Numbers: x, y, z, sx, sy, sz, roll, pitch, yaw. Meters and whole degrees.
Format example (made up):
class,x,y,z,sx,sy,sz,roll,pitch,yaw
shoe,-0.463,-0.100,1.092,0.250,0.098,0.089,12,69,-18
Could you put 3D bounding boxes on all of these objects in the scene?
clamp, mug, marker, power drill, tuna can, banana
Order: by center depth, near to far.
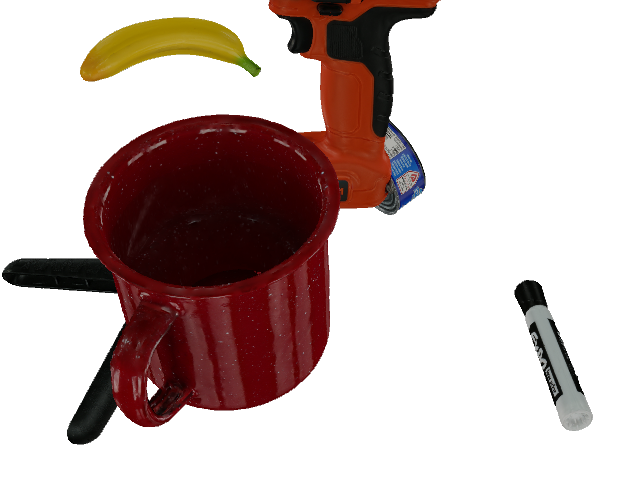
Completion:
class,x,y,z,sx,sy,sz,roll,pitch,yaw
mug,-0.042,0.020,0.406,0.093,0.117,0.081,15,-40,16
power drill,-0.013,-0.108,0.643,0.184,0.188,0.057,1,37,-10
marker,0.145,0.068,0.673,0.020,0.020,0.121,0,39,-8
clamp,-0.134,0.032,0.804,0.210,0.165,0.036,-36,-28,-6
tuna can,0.049,-0.066,0.895,0.033,0.086,0.086,-36,10,-14
banana,-0.154,-0.194,1.074,0.197,0.070,0.037,-9,-38,-32
